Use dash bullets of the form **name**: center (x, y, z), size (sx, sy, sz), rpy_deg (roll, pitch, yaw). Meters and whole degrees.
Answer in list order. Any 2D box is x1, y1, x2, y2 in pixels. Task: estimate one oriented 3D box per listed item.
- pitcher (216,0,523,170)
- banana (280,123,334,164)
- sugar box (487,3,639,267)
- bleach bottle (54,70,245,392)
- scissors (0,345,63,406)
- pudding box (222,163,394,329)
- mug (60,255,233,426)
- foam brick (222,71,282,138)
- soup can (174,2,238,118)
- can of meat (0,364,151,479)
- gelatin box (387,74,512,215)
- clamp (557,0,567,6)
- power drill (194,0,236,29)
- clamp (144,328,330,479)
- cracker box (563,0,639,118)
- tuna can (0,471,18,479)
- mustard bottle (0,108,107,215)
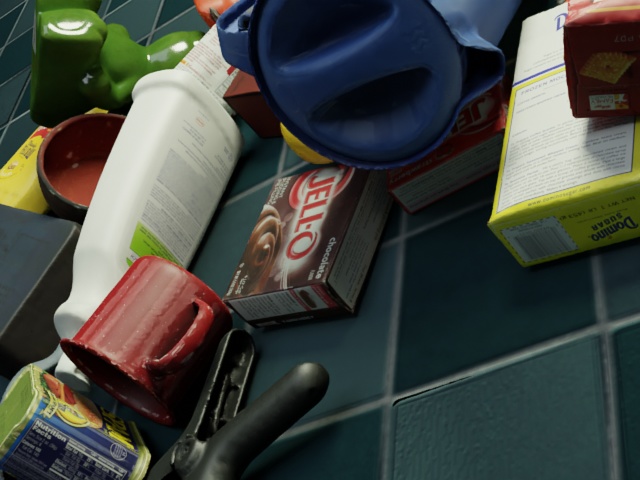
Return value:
- **pitcher**: center (0.055, -0.162, 0.686), size (0.145, 0.149, 0.242), rpy_deg (-43, 7, 43)
- **banana**: center (0.004, -0.093, 0.779), size (0.069, 0.037, 0.198), rpy_deg (-18, 24, -2)
- **sugar box**: center (0.155, -0.072, 0.607), size (0.094, 0.048, 0.176), rpy_deg (-17, 39, 36)
- **bleach bottle**: center (-0.140, -0.005, 0.808), size (0.068, 0.102, 0.250), rpy_deg (-7, 49, 38)
- **scissors**: center (-0.192, 0.077, 0.791), size (0.016, 0.096, 0.201), rpy_deg (13, 68, 9)
- **pudding box**: center (-0.005, 0.001, 0.709), size (0.090, 0.039, 0.113), rpy_deg (-13, 44, 40)
- **mug**: center (-0.106, 0.064, 0.706), size (0.081, 0.093, 0.117), rpy_deg (-55, 20, -23)
- **foam brick**: center (-0.032, -0.130, 0.871), size (0.053, 0.051, 0.078), rpy_deg (0, 53, 50)
- **soup can**: center (-0.084, -0.147, 0.933), size (0.102, 0.068, 0.069), rpy_deg (-47, 33, -1)
- **can of meat**: center (-0.163, 0.130, 0.682), size (0.057, 0.084, 0.102), rpy_deg (-55, 18, -4)
- **gelatin box**: center (0.085, -0.066, 0.691), size (0.089, 0.030, 0.073), rpy_deg (-28, 37, 26)
- **clamp**: center (0.208, -0.225, 0.720), size (0.210, 0.036, 0.165), rpy_deg (-54, 33, -12)
- **power drill**: center (-0.037, -0.277, 1.002), size (0.188, 0.057, 0.184), rpy_deg (-32, 43, 12)
- **clamp**: center (-0.070, 0.128, 0.646), size (0.171, 0.039, 0.120), rpy_deg (-51, 20, -4)
- **cracker box**: center (0.221, -0.165, 0.566), size (0.164, 0.072, 0.213), rpy_deg (-1, 49, 21)
- **tuna can**: center (-0.172, 0.180, 0.659), size (0.033, 0.086, 0.086), rpy_deg (-52, 33, -6)
- **mustard bottle**: center (-0.257, -0.100, 1.084), size (0.191, 0.058, 0.096), rpy_deg (-51, 32, -9)
